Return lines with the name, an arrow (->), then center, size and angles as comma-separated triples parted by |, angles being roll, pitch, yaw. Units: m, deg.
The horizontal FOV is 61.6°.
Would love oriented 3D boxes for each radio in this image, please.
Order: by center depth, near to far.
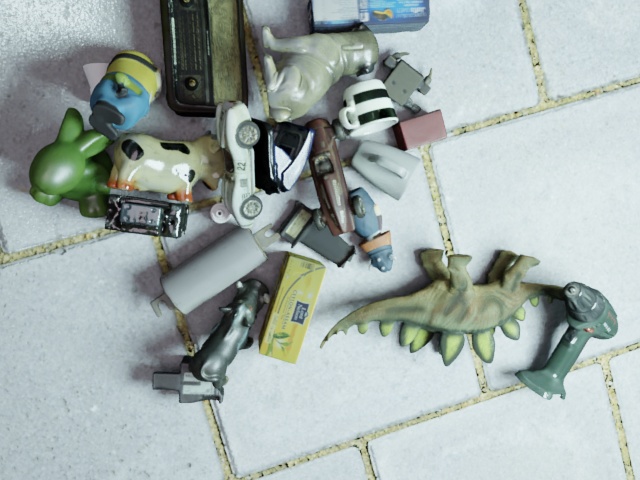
radio -> -0.188, -0.316, 0.875 | 0.131, 0.073, 0.229 | -3, 94, -8

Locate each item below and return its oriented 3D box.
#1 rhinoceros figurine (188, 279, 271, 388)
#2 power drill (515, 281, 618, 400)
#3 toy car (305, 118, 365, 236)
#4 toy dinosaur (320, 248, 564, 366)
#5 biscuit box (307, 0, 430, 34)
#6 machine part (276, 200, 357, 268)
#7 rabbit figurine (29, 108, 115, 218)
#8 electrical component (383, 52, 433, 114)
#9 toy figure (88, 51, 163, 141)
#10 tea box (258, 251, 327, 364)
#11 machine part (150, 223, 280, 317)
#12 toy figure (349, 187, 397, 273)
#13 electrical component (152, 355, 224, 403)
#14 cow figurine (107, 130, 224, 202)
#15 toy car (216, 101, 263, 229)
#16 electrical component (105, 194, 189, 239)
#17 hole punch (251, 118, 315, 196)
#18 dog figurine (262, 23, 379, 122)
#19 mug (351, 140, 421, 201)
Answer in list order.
rhinoceros figurine -> -0.150, 0.148, 0.886 | 0.073, 0.112, 0.190 | 25, 60, 11
power drill -> 0.434, 0.177, 0.950 | 0.232, 0.086, 0.207 | 19, 99, -44
toy car -> 0.013, -0.108, 0.897 | 0.089, 0.053, 0.202 | -15, 80, 14
toy dinosaur -> 0.232, 0.116, 0.943 | 0.472, 0.105, 0.198 | 0, 94, -8
biscuit box -> 0.082, -0.385, 0.911 | 0.203, 0.063, 0.059 | -5, 94, -7
machine part -> -0.002, -0.003, 0.940 | 0.139, 0.039, 0.084 | 33, 81, -6
rabbit figurine -> -0.371, -0.109, 0.817 | 0.121, 0.170, 0.159 | 27, 91, -9
electrical component -> 0.150, -0.279, 0.939 | 0.102, 0.045, 0.078 | 30, 118, -6
toy figure -> -0.298, -0.229, 0.822 | 0.082, 0.180, 0.089 | -20, 123, 24
tea box -> -0.049, 0.111, 0.911 | 0.068, 0.098, 0.169 | 17, 93, -7
machine part -> -0.177, 0.047, 0.900 | 0.243, 0.079, 0.079 | -33, 97, -3
toy figure -> 0.089, -0.016, 0.938 | 0.058, 0.064, 0.154 | -32, 99, -32
electrical component -> -0.223, 0.240, 0.921 | 0.119, 0.048, 0.074 | 1, 93, -7
cow figurine -> -0.228, -0.125, 0.861 | 0.195, 0.086, 0.127 | 8, 95, -33
toy car -> -0.128, -0.114, 0.836 | 0.056, 0.074, 0.201 | -11, 117, -23
electrical component -> -0.273, -0.038, 0.853 | 0.115, 0.134, 0.058 | 6, 92, -9
hole punch -> -0.073, -0.141, 0.879 | 0.092, 0.142, 0.115 | -12, 116, -34
dog figurine -> 0.007, -0.263, 0.859 | 0.191, 0.121, 0.172 | -3, 76, -2
mug -> 0.107, -0.125, 0.915 | 0.107, 0.109, 0.080 | 27, 100, 6
